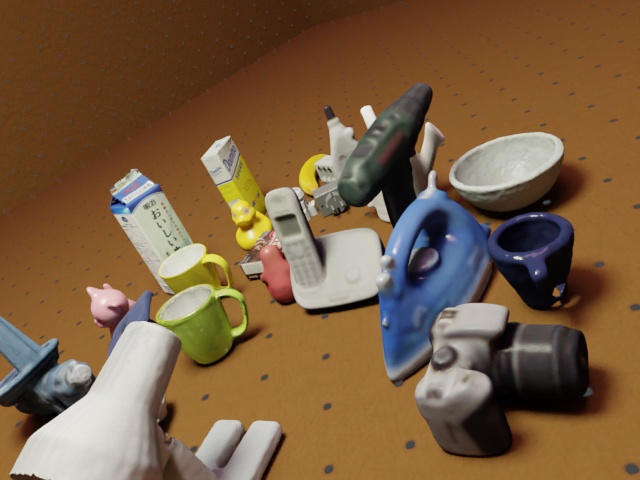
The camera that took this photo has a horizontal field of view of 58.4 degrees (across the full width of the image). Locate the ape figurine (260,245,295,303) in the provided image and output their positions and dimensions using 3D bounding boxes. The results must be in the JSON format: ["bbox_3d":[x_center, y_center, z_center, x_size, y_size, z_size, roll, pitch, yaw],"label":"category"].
[{"bbox_3d":[-0.062,0.046,0.894,0.077,0.092,0.076,-13,29,25],"label":"ape figurine"}]

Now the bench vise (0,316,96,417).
[{"bbox_3d":[-0.413,0.169,0.834,0.207,0.220,0.121,-17,28,17],"label":"bench vise"}]

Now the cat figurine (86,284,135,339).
[{"bbox_3d":[-0.360,0.117,0.997,0.067,0.118,0.127,-30,27,-8],"label":"cat figurine"}]

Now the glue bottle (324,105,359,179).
[{"bbox_3d":[0.047,-0.187,1.133,0.078,0.173,0.037,-21,27,9],"label":"glue bottle"}]

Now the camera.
[{"bbox_3d":[0.174,0.119,0.544,0.136,0.101,0.143,-6,33,34],"label":"camera"}]

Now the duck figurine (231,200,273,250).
[{"bbox_3d":[-0.142,-0.040,1.128,0.077,0.086,0.104,-20,27,12],"label":"duck figurine"}]

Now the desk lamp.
[{"bbox_3d":[-0.159,0.200,0.562,0.117,0.214,0.203,-9,31,30],"label":"desk lamp"}]

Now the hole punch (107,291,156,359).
[{"bbox_3d":[-0.292,0.149,0.910,0.101,0.091,0.108,-26,26,-1],"label":"hole punch"}]

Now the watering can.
[{"bbox_3d":[0.120,-0.138,0.956,0.173,0.194,0.100,-30,27,-9],"label":"watering can"}]

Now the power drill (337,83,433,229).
[{"bbox_3d":[0.126,-0.094,0.855,0.075,0.209,0.230,5,39,46],"label":"power drill"}]

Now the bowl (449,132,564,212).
[{"bbox_3d":[0.284,-0.091,0.861,0.167,0.075,0.167,-20,27,11],"label":"bowl"}]

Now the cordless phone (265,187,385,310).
[{"bbox_3d":[0.007,0.003,0.807,0.147,0.185,0.094,-14,29,22],"label":"cordless phone"}]

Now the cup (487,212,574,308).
[{"bbox_3d":[0.245,0.036,0.640,0.091,0.095,0.118,-16,28,18],"label":"cup"}]

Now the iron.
[{"bbox_3d":[0.121,0.032,0.704,0.118,0.142,0.259,-3,34,37],"label":"iron"}]

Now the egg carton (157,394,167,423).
[{"bbox_3d":[-0.257,0.245,0.728,0.107,0.069,0.150,-18,27,15],"label":"egg carton"}]
